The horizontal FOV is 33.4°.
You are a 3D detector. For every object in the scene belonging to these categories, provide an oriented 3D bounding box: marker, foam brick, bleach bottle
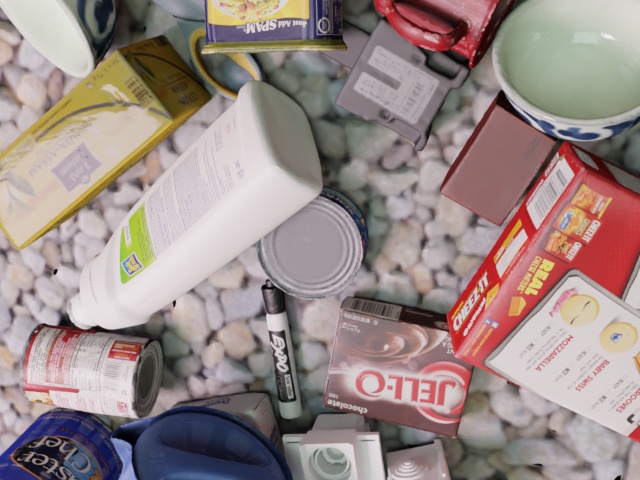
[{"bbox_3d":[-0.031,0.089,0.878,0.020,0.020,0.121,-4,107,14],"label":"marker"},{"bbox_3d":[0.131,-0.059,0.776,0.053,0.051,0.078,32,112,0],"label":"foam brick"},{"bbox_3d":[-0.111,-0.011,0.834,0.251,0.102,0.068,-36,138,28],"label":"bleach bottle"}]

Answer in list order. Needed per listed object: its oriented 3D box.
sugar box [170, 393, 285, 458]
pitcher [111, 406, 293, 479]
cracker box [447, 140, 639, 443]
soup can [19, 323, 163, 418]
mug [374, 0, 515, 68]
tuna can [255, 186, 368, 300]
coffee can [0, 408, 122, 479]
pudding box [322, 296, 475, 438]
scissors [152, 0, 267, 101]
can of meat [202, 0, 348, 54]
[{"bbox_3d":[-0.068,0.221,0.916,0.093,0.048,0.176,-10,102,19],"label":"sugar box"},{"bbox_3d":[-0.116,0.265,0.853,0.243,0.144,0.149,-61,43,31],"label":"pitcher"},{"bbox_3d":[0.223,0.049,0.758,0.213,0.072,0.164,25,113,-11],"label":"cracker box"},{"bbox_3d":[-0.191,0.110,0.896,0.102,0.068,0.068,6,109,10],"label":"soup can"},{"bbox_3d":[0.084,-0.169,0.721,0.081,0.117,0.093,28,145,9],"label":"mug"},{"bbox_3d":[-0.005,0.001,0.836,0.086,0.033,0.086,4,108,12],"label":"tuna can"},{"bbox_3d":[-0.236,0.219,0.902,0.103,0.140,0.103,4,108,11],"label":"coffee can"},{"bbox_3d":[0.065,0.100,0.849,0.113,0.039,0.090,13,110,9],"label":"pudding box"},{"bbox_3d":[-0.100,-0.194,0.805,0.096,0.016,0.201,-38,96,19],"label":"scissors"},{"bbox_3d":[-0.034,-0.174,0.751,0.102,0.057,0.084,3,101,23],"label":"can of meat"}]
